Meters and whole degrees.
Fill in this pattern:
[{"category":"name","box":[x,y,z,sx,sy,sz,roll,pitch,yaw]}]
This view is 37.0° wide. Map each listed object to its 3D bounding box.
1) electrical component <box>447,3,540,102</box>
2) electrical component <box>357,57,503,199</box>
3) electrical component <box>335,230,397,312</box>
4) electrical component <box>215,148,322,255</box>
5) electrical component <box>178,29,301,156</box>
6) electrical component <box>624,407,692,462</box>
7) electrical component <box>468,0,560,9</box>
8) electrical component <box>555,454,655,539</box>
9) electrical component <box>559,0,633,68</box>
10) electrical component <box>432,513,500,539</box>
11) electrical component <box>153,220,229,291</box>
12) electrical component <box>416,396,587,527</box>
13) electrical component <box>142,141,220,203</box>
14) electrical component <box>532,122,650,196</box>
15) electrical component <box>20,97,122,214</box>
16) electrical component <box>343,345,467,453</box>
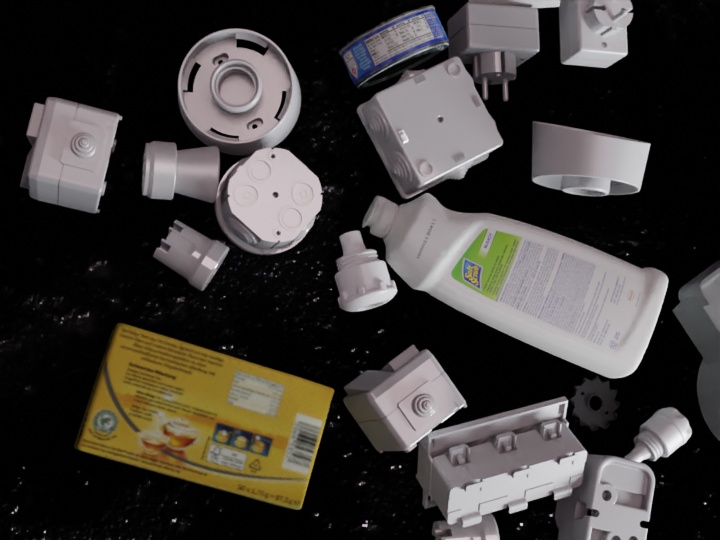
[{"category":"electrical component","box":[0.114,-0.181,0.916,0.066,0.047,0.076,0,83,-16]},{"category":"electrical component","box":[0.059,-0.119,0.892,0.100,0.048,0.099,-28,90,-17]},{"category":"electrical component","box":[0.000,0.000,0.861,0.048,0.048,0.062,-13,79,-17]},{"category":"electrical component","box":[-0.071,-0.054,0.844,0.080,0.051,0.080,2,82,-16]},{"category":"electrical component","box":[-0.096,-0.142,0.855,0.099,0.064,0.099,0,89,-4]},{"category":"electrical component","box":[0.251,0.146,0.918,0.061,0.035,0.035,-36,93,-15]},{"category":"electrical component","box":[0.132,-0.258,0.929,0.077,0.044,0.079,-2,49,8]},{"category":"electrical component","box":[0.198,0.201,0.882,0.054,0.059,0.095,15,79,-14]},{"category":"electrical component","box":[0.211,-0.220,0.934,0.047,0.077,0.065,2,82,-16]},{"category":"electrical component","box":[0.084,0.216,0.859,0.046,0.040,0.040,-3,83,-10]},{"category":"electrical component","box":[-0.130,-0.012,0.828,0.046,0.040,0.040,32,75,-4]},{"category":"electrical component","box":[0.113,0.154,0.855,0.121,0.063,0.078,-12,127,-17]},{"category":"electrical component","box":[-0.139,-0.076,0.831,0.055,0.045,0.045,3,82,-15]},{"category":"electrical component","box":[0.192,-0.096,0.903,0.099,0.099,0.064,8,87,-15]},{"category":"electrical component","box":[-0.212,-0.084,0.783,0.061,0.096,0.061,13,79,-14]},{"category":"electrical component","box":[0.033,0.099,0.829,0.062,0.096,0.061,-35,90,-17]}]
